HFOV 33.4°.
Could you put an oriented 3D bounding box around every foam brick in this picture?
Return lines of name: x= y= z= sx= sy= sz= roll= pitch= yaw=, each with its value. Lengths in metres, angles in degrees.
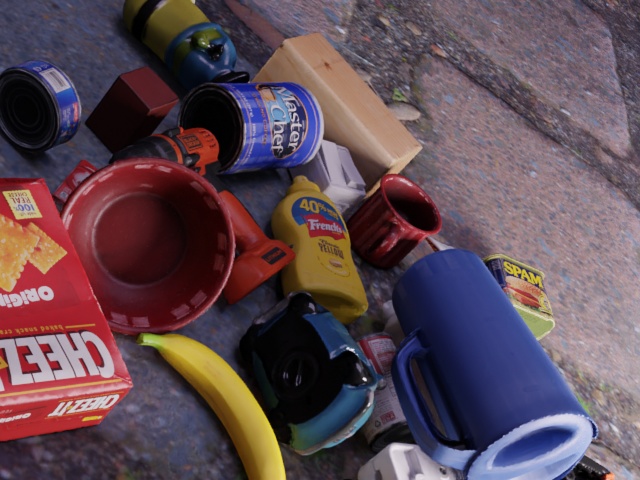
foam brick: x=-0.197 y=-0.136 z=1.118 sx=0.051 sy=0.078 sz=0.052 roll=49 pitch=33 yaw=4

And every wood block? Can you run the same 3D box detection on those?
wood block: x=0.020 y=-0.158 z=1.366 sx=0.206 sy=0.090 sz=0.090 roll=50 pitch=34 yaw=9

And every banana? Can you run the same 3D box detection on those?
banana: x=-0.086 y=0.153 z=0.955 sx=0.198 sy=0.037 sz=0.069 roll=49 pitch=42 yaw=8

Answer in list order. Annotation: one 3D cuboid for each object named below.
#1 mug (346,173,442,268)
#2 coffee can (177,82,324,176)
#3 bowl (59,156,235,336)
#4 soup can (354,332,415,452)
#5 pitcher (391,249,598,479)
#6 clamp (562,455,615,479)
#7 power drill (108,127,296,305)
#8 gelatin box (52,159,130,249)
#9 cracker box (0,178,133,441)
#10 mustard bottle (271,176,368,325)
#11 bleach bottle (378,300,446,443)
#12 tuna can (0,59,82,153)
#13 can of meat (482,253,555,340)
mug: x=0.083 y=-0.013 z=1.277 sx=0.093 sy=0.082 sz=0.117 roll=37 pitch=33 yaw=-11
coffee can: x=-0.078 y=-0.128 z=1.215 sx=0.140 sy=0.103 sz=0.103 roll=-11 pitch=61 yaw=-51
bowl: x=-0.161 y=0.003 z=0.971 sx=0.162 sy=0.162 sz=0.055 roll=33 pitch=-1 yaw=-16
soup can: x=0.062 y=0.154 z=1.080 sx=0.068 sy=0.069 sz=0.102 roll=6 pitch=49 yaw=-43
pitcher: x=0.151 y=0.125 z=1.055 sx=0.149 sy=0.145 sz=0.243 roll=48 pitch=13 yaw=-47
clamp: x=0.259 y=0.262 z=1.198 sx=0.209 sy=0.036 sz=0.165 roll=6 pitch=48 yaw=-46
power drill: x=-0.116 y=-0.029 z=1.072 sx=0.187 sy=0.057 sz=0.184 roll=54 pitch=26 yaw=2
gelatin box: x=-0.212 y=-0.029 z=1.026 sx=0.089 sy=0.030 sz=0.073 roll=37 pitch=33 yaw=-10
cracker box: x=-0.264 y=0.049 z=0.845 sx=0.163 sy=0.072 sz=0.214 roll=-2 pitch=55 yaw=-47
mustard bottle: x=-0.008 y=0.001 z=1.187 sx=0.096 sy=0.058 sz=0.191 roll=19 pitch=40 yaw=-32
bleach bottle: x=0.123 y=0.170 z=1.136 sx=0.102 sy=0.068 sz=0.251 roll=3 pitch=48 yaw=-42
tuna can: x=-0.273 y=-0.128 z=1.021 sx=0.086 sy=0.086 sz=0.033 roll=46 pitch=35 yaw=3
can of meat: x=0.251 y=0.076 z=1.383 sx=0.102 sy=0.058 sz=0.084 roll=22 pitch=41 yaw=-29
